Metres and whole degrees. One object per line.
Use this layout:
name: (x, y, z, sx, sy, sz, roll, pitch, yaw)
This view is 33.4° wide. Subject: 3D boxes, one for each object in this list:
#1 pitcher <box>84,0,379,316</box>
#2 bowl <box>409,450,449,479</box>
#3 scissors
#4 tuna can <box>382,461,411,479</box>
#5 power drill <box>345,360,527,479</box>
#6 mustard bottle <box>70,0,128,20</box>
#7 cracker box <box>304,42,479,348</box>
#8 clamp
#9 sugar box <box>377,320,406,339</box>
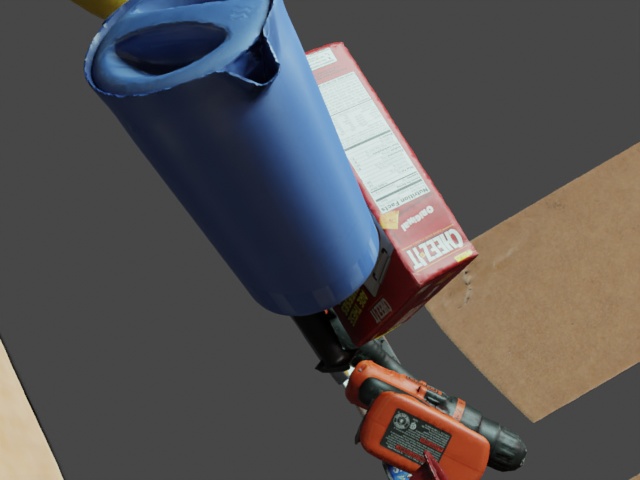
pitcher: (-0.053, -0.063, 0.741, 0.149, 0.145, 0.242, -90, 159, -45)
bowl: (0.098, 0.238, 0.783, 0.162, 0.055, 0.162, 59, 3, -5)
scissors: (-0.028, 0.053, 0.977, 0.201, 0.016, 0.096, 57, 1, -31)
tuna can: (0.094, 0.235, 0.992, 0.086, 0.034, 0.086, 59, 2, -5)
power drill: (0.105, 0.172, 0.953, 0.184, 0.057, 0.187, 23, 1, 4)
mustard bottle: (-0.170, -0.207, 0.789, 0.096, 0.058, 0.191, 58, 2, -10)
cracker box: (0.026, -0.035, 0.905, 0.214, 0.072, 0.164, 58, -25, 11)
clamp: (0.046, 0.121, 1.150, 0.171, 0.039, 0.120, 45, -18, -19)
sugar box: (0.040, 0.065, 1.303, 0.048, 0.093, 0.176, 57, 2, -28)
